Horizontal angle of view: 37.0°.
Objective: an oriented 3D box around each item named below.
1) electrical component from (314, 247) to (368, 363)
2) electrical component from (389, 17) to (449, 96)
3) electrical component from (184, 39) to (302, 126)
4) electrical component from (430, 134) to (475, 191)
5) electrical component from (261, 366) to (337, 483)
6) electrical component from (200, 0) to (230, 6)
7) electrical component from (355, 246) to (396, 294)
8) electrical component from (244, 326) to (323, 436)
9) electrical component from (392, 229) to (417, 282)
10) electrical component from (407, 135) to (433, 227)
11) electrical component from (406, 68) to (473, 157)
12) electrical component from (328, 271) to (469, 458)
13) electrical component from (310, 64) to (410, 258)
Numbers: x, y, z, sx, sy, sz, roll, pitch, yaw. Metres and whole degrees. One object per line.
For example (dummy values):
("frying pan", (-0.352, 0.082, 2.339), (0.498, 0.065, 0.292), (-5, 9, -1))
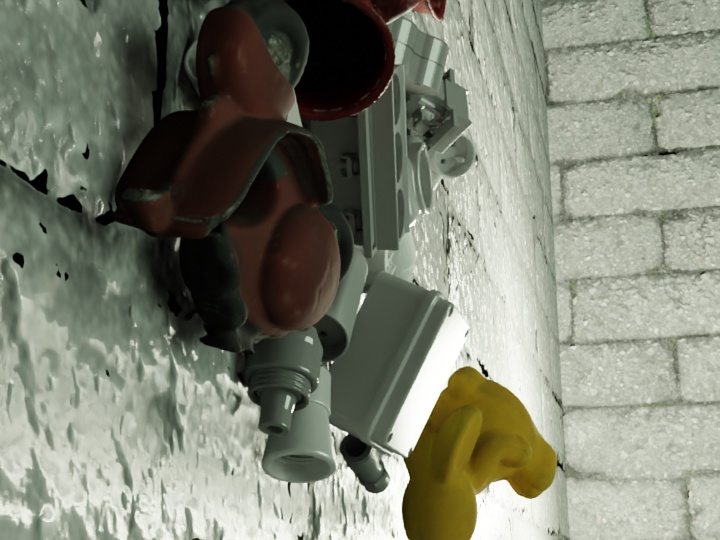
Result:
("electrical component", (-0.026, 0.005, 0.694), (0.077, 0.043, 0.079), (-75, 155, -52))
("electrical component", (0.011, -0.152, 0.809), (0.138, 0.052, 0.073), (15, 88, -53))
("electrical component", (-0.060, -0.107, 0.597), (0.077, 0.043, 0.079), (65, 25, -53))
("electrical component", (0.067, -0.103, 1.045), (0.079, 0.043, 0.077), (-60, -152, 6))
("electrical component", (-0.035, 0.088, 0.642), (0.044, 0.044, 0.065), (66, 20, -52))
("electrical component", (-0.039, -0.201, 0.592), (0.063, 0.079, 0.121), (52, 48, -10))
("electrical component", (0.000, 0.000, 0.786), (0.040, 0.046, 0.040), (-5, 90, -75))
("electrical component", (-0.045, 0.062, 0.607), (0.043, 0.043, 0.062), (65, 26, -53))
("electrical component", (0.028, -0.008, 0.906), (0.040, 0.040, 0.078), (-76, 156, -51))
("electrical component", (0.025, -0.071, 0.876), (0.095, 0.059, 0.053), (-66, 148, -61))
("electrical component", (0.058, -0.142, 0.926), (0.064, 0.042, 0.081), (28, 39, -25))
("electrical component", (0.024, 0.068, 0.750), (0.113, 0.057, 0.078), (-63, 158, -9))
("electrical component", (-0.002, -0.079, 0.751), (0.078, 0.063, 0.121), (-57, 146, -67))
